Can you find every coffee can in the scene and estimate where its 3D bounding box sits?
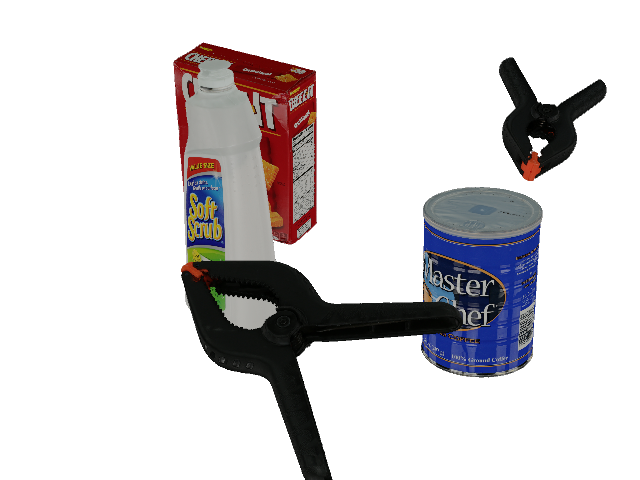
[{"bbox_3d":[0.142,0.036,0.950,0.103,0.140,0.103,-1,24,0],"label":"coffee can"}]

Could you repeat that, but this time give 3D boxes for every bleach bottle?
[{"bbox_3d":[-0.089,-0.041,0.970,0.068,0.251,0.103,-23,33,-32],"label":"bleach bottle"}]

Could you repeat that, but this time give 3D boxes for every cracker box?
[{"bbox_3d":[-0.090,-0.115,1.296,0.164,0.214,0.072,18,38,25],"label":"cracker box"}]

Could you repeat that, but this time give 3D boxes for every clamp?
[{"bbox_3d":[0.233,-0.137,1.161,0.120,0.039,0.171,18,49,18],"label":"clamp"},{"bbox_3d":[-0.013,0.064,0.778,0.210,0.164,0.036,35,-25,31],"label":"clamp"}]
